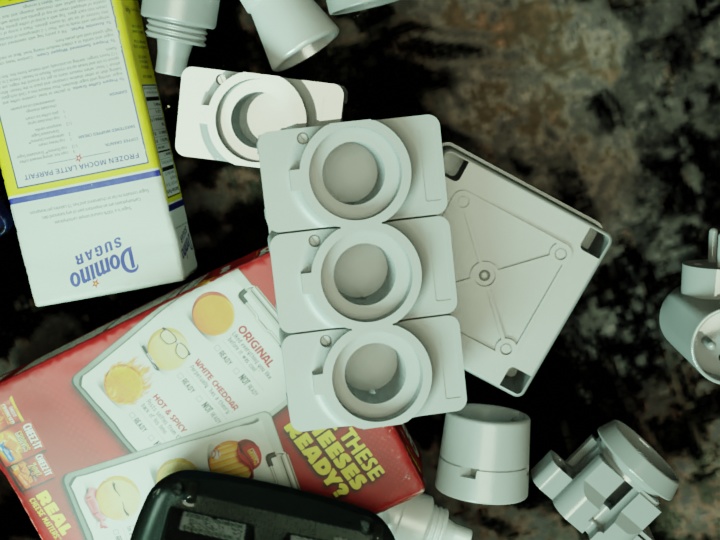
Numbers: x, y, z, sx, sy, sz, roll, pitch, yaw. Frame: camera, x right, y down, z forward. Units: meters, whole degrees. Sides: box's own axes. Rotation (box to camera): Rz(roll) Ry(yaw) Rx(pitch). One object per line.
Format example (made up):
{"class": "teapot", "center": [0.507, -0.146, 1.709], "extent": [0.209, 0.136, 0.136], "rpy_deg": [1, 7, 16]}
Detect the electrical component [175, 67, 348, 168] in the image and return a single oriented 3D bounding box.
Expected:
{"class": "electrical component", "center": [-0.055, -0.085, 0.609], "extent": [0.089, 0.055, 0.050], "rpy_deg": [7, 100, 1]}

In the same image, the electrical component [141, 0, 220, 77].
{"class": "electrical component", "center": [-0.103, -0.141, 0.608], "extent": [0.043, 0.043, 0.062], "rpy_deg": [11, 101, 1]}

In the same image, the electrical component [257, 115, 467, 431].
{"class": "electrical component", "center": [0.000, 0.000, 0.552], "extent": [0.089, 0.062, 0.150], "rpy_deg": [-7, 97, -5]}

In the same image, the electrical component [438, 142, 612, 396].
{"class": "electrical component", "center": [0.070, -0.001, 0.618], "extent": [0.109, 0.056, 0.108], "rpy_deg": [28, 99, -2]}

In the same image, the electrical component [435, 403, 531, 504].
{"class": "electrical component", "center": [0.074, 0.107, 0.637], "extent": [0.055, 0.055, 0.047], "rpy_deg": [5, 96, 2]}

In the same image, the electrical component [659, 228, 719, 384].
{"class": "electrical component", "center": [0.199, 0.017, 0.604], "extent": [0.043, 0.077, 0.079], "rpy_deg": [1, 99, 3]}

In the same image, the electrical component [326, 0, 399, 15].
{"class": "electrical component", "center": [0.013, -0.183, 0.572], "extent": [0.079, 0.044, 0.077], "rpy_deg": [-12, 99, 5]}

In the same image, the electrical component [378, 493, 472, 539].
{"class": "electrical component", "center": [0.038, 0.154, 0.656], "extent": [0.061, 0.035, 0.035], "rpy_deg": [20, 100, -4]}

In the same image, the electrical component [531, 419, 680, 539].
{"class": "electrical component", "center": [0.150, 0.126, 0.635], "extent": [0.078, 0.058, 0.057], "rpy_deg": [41, 102, -5]}

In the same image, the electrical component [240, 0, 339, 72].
{"class": "electrical component", "center": [-0.047, -0.151, 0.606], "extent": [0.044, 0.044, 0.065], "rpy_deg": [-31, 92, 7]}
